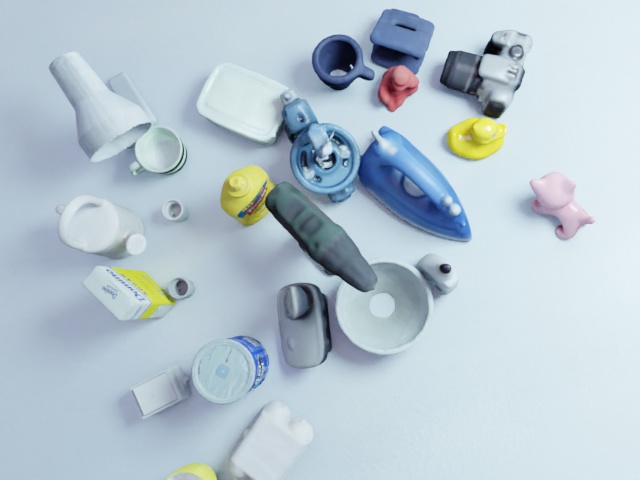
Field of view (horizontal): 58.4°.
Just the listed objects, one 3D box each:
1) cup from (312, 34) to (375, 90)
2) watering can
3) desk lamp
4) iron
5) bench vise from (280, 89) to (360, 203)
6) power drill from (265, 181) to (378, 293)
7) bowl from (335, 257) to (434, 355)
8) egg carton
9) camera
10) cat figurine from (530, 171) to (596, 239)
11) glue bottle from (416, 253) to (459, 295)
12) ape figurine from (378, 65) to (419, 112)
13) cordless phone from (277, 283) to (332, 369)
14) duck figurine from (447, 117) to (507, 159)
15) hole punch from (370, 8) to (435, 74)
[{"bbox_3d":[0.047,-0.309,1.047,0.117,0.095,0.092,25,86,7],"label":"cup"},{"bbox_3d":[-0.382,-0.024,0.994,0.172,0.194,0.101,2,83,5],"label":"watering can"},{"bbox_3d":[-0.376,-0.228,1.009,0.118,0.213,0.203,-35,82,0],"label":"desk lamp"},{"bbox_3d":[0.174,-0.095,0.988,0.258,0.141,0.119,42,88,8],"label":"iron"},{"bbox_3d":[-0.020,-0.166,0.971,0.207,0.220,0.121,42,88,8],"label":"bench vise"},{"bbox_3d":[0.009,0.003,0.955,0.229,0.208,0.075,44,88,8],"label":"power drill"},{"bbox_3d":[0.111,0.115,1.001,0.167,0.075,0.167,0,83,4],"label":"bowl"},{"bbox_3d":[-0.086,0.359,0.989,0.107,0.069,0.150,33,87,7],"label":"egg carton"},{"bbox_3d":[0.294,-0.312,1.026,0.136,0.101,0.143,18,85,6],"label":"camera"},{"bbox_3d":[0.415,-0.067,0.979,0.127,0.118,0.067,44,88,8],"label":"cat figurine"},{"bbox_3d":[0.201,0.053,0.952,0.037,0.173,0.078,-42,82,-1],"label":"glue bottle"},{"bbox_3d":[0.142,-0.285,1.038,0.077,0.092,0.076,-6,83,4],"label":"ape figurine"},{"bbox_3d":[-0.034,0.142,0.953,0.094,0.185,0.147,-11,82,3],"label":"cordless phone"},{"bbox_3d":[0.281,-0.189,1.019,0.104,0.086,0.077,0,83,4],"label":"duck figurine"},{"bbox_3d":[0.149,-0.375,1.049,0.108,0.091,0.101,19,85,7],"label":"hole punch"}]
